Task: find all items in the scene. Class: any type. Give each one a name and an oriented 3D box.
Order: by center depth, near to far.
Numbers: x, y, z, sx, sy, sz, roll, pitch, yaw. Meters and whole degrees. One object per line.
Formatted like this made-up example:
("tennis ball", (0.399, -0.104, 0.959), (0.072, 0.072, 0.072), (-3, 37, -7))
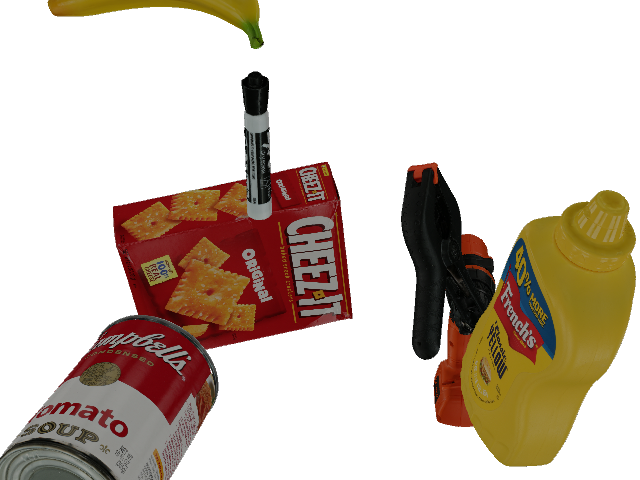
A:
("soup can", (-0.098, 0.090, 0.499), (0.069, 0.068, 0.102), (0, 28, 19))
("mustard bottle", (0.134, 0.043, 0.615), (0.058, 0.096, 0.192), (1, -42, -12))
("marker", (-0.045, -0.066, 0.756), (0.020, 0.121, 0.020), (0, 41, 0))
("banana", (-0.132, -0.207, 0.902), (0.198, 0.069, 0.037), (10, -41, 16))
("clamp", (0.102, 0.020, 0.955), (0.039, 0.171, 0.120), (-11, 14, 30))
("cracker box", (-0.082, 0.025, 1.055), (0.213, 0.164, 0.072), (-11, 42, -4))
("power drill", (0.159, 0.107, 1.168), (0.057, 0.188, 0.184), (5, 25, 5))
